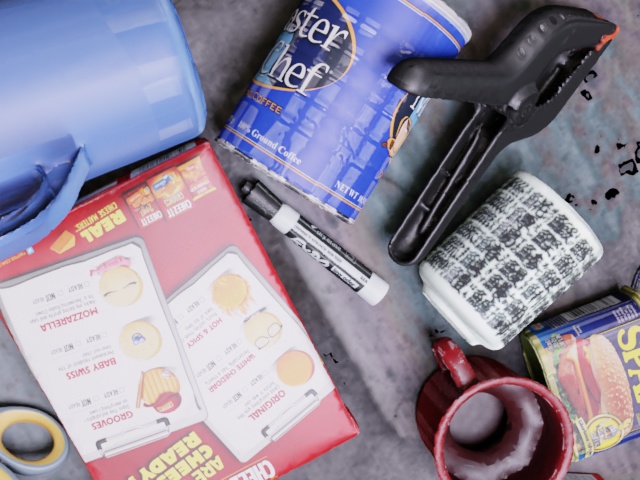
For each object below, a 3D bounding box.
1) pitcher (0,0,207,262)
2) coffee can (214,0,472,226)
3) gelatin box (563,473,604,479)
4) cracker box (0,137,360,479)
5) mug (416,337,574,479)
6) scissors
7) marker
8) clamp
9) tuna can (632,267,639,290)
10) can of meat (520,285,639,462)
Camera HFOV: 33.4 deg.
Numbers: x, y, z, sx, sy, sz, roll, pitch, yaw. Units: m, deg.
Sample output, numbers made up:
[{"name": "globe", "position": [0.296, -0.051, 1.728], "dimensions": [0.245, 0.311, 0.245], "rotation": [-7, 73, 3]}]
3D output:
[{"name": "pitcher", "position": [-0.192, -0.068, 0.623], "dimensions": [0.242, 0.145, 0.149], "rotation": [-19, 101, -8]}, {"name": "coffee can", "position": [0.014, -0.095, 0.662], "dimensions": [0.102, 0.103, 0.140], "rotation": [31, 93, -11]}, {"name": "gelatin box", "position": [0.165, 0.188, 0.739], "dimensions": [0.089, 0.073, 0.030], "rotation": [4, 99, -9]}, {"name": "cracker box", "position": [-0.097, 0.064, 0.688], "dimensions": [0.164, 0.072, 0.213], "rotation": [-28, 102, -3]}, {"name": "mug", "position": [0.106, 0.116, 0.716], "dimensions": [0.093, 0.081, 0.117], "rotation": [-32, 102, -3]}, {"name": "scissors", "position": [-0.246, 0.108, 0.695], "dimensions": [0.202, 0.016, 0.096], "rotation": [46, 55, 8]}, {"name": "marker", "position": [-0.005, 0.001, 0.717], "dimensions": [0.121, 0.020, 0.020], "rotation": [39, 91, -11]}, {"name": "clamp", "position": [0.114, -0.081, 0.682], "dimensions": [0.209, 0.036, 0.165], "rotation": [-33, 146, -30]}, {"name": "tuna can", "position": [0.266, 0.042, 0.752], "dimensions": [0.086, 0.034, 0.086], "rotation": [-1, 98, -8]}, {"name": "can of meat", "position": [0.193, 0.094, 0.739], "dimensions": [0.084, 0.057, 0.102], "rotation": [-20, 100, -2]}]
